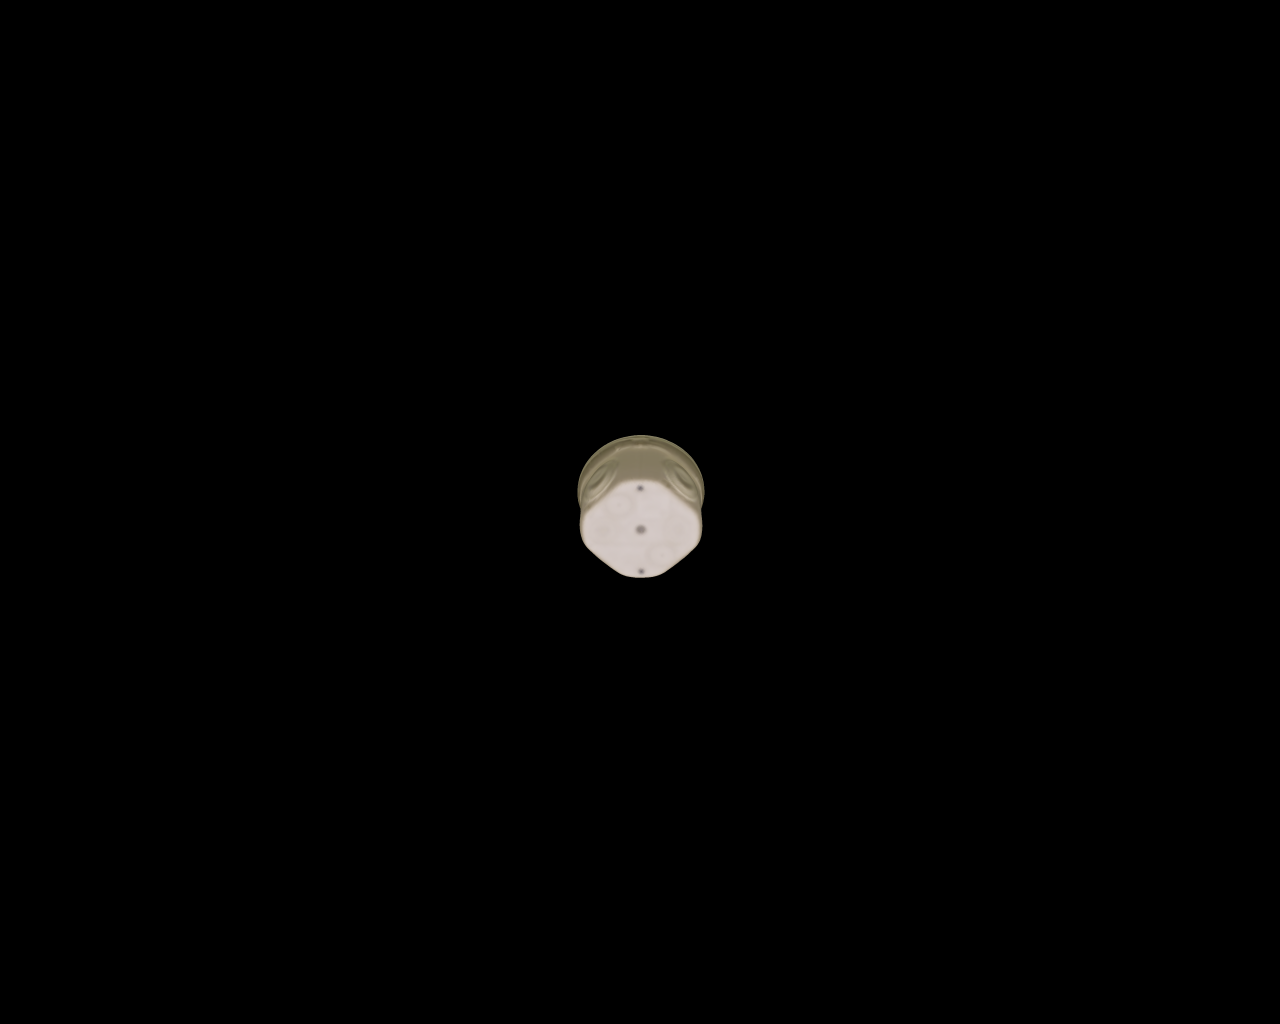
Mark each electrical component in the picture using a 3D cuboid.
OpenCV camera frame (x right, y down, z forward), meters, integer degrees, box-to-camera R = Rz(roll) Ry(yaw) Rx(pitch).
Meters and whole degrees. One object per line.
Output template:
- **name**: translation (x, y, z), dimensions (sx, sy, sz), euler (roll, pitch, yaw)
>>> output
- **electrical component**: translation (0.001, -0.003, 0.650), dimensions (0.080, 0.080, 0.051), euler (0, 32, 0)
